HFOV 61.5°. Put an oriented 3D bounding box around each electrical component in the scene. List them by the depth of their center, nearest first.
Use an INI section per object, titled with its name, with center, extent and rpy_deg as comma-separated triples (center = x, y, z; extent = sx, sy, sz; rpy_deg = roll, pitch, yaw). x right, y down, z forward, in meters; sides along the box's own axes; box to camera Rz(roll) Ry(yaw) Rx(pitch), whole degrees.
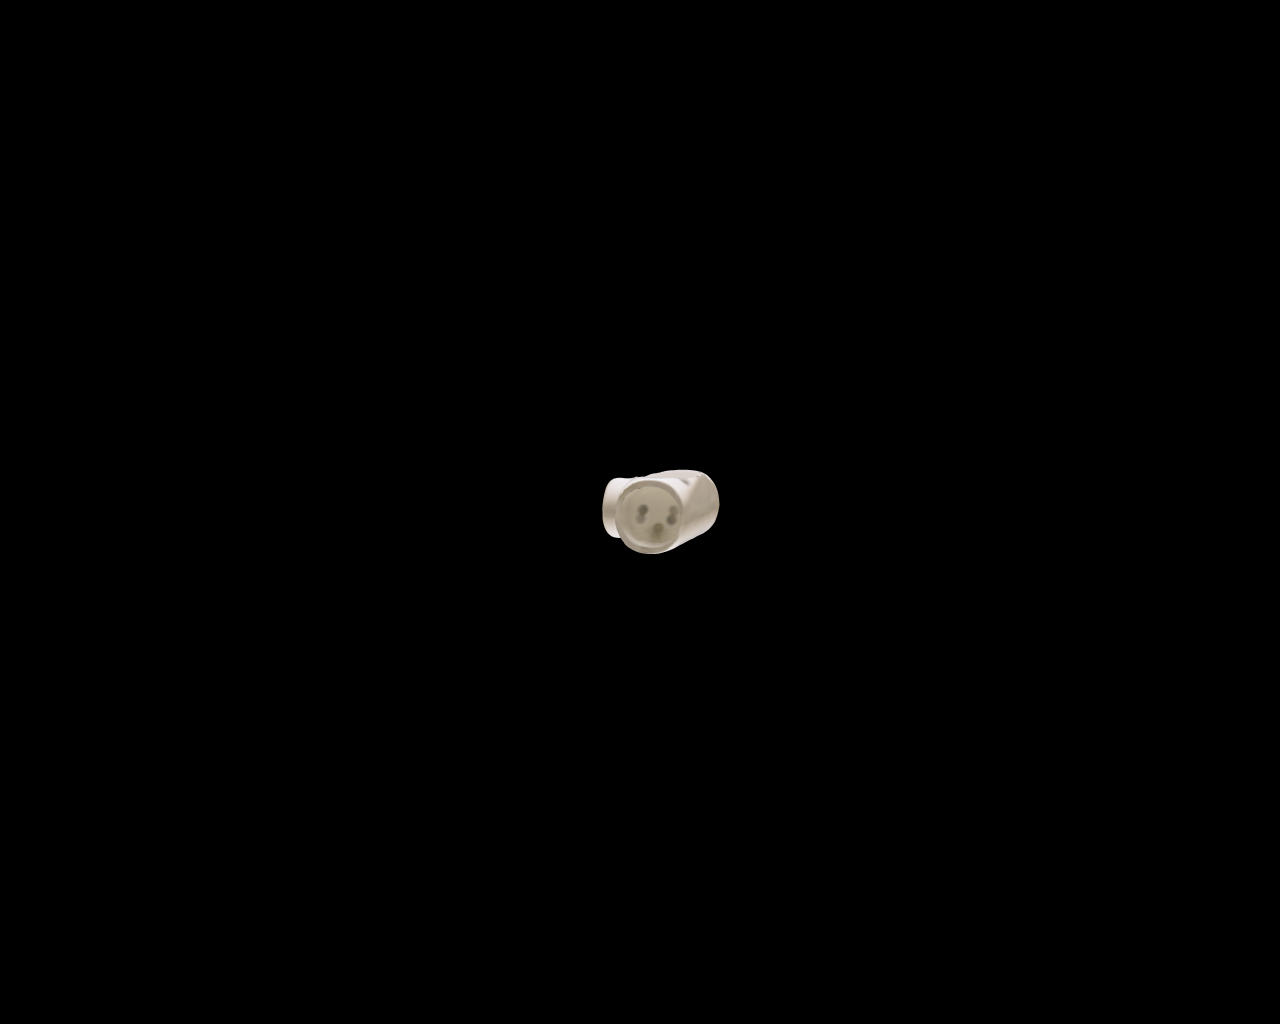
[electrical component]
center = 0.001, -0.003, 0.650
extent = 0.079, 0.044, 0.077
rpy_deg = 3, 8, 19
